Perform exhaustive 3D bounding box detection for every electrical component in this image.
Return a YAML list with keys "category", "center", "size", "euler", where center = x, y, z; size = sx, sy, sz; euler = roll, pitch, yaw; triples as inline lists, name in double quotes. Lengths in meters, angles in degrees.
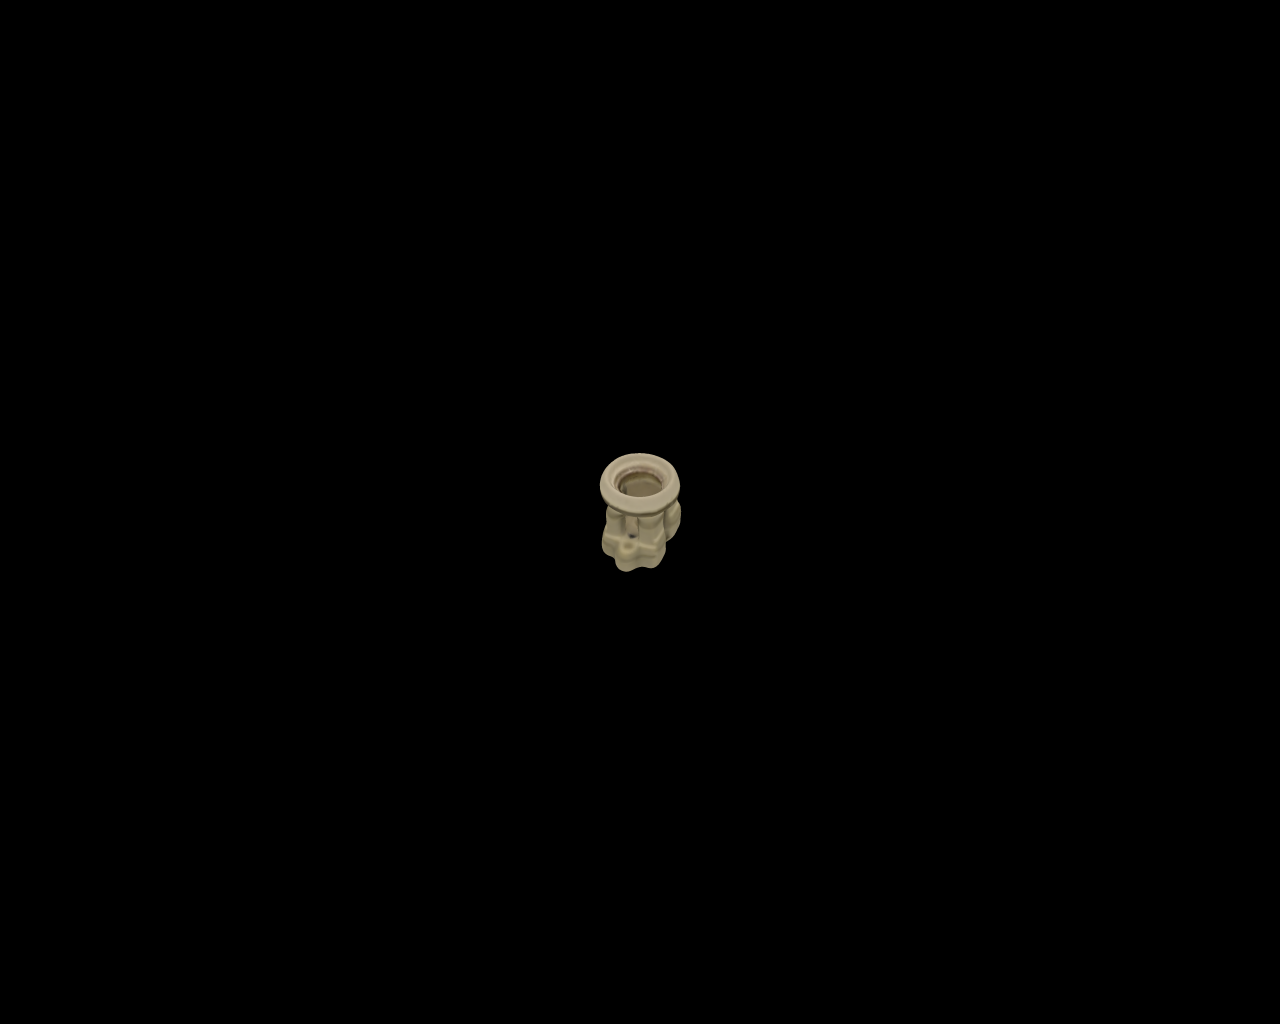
- category: "electrical component"
  center: [0.001, -0.003, 0.650]
  size: [0.048, 0.055, 0.066]
  euler: [15, 47, 15]
